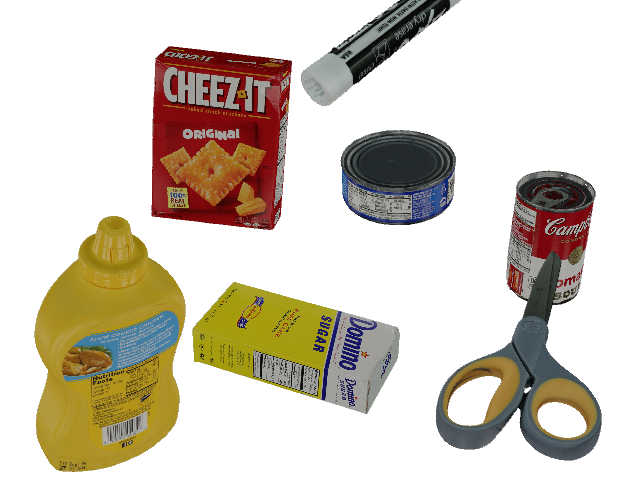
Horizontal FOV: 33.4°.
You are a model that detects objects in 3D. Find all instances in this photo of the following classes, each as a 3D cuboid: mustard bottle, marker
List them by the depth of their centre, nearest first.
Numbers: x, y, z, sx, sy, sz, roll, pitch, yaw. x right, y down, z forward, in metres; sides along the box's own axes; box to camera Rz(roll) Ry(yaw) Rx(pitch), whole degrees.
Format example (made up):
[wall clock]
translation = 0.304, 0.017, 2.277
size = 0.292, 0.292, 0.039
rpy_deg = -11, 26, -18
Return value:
[marker]
translation = 0.040, -0.102, 0.489
size = 0.121, 0.020, 0.020
rpy_deg = -40, 17, -21
[mustard bottle]
translation = -0.134, 0.064, 0.684
size = 0.096, 0.192, 0.058
rpy_deg = -16, 47, -29

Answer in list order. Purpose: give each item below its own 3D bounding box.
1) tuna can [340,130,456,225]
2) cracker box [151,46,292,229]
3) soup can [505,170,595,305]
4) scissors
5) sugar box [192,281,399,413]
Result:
[tuna can]
translation = 0.058, -0.048, 0.802
size = 0.086, 0.034, 0.086
rpy_deg = -2, 35, 1
[cracker box]
translation = -0.128, -0.128, 1.361
size = 0.164, 0.214, 0.072
rpy_deg = 8, 24, 6
[soup can]
translation = 0.204, -0.002, 0.953
size = 0.068, 0.102, 0.068
rpy_deg = 0, 33, 0
[scissors]
translation = 0.138, 0.065, 0.625
size = 0.096, 0.016, 0.201
rpy_deg = 20, 37, 29
[sugar box]
translation = -0.022, 0.097, 1.001
size = 0.176, 0.048, 0.093
rpy_deg = 12, 32, 18
